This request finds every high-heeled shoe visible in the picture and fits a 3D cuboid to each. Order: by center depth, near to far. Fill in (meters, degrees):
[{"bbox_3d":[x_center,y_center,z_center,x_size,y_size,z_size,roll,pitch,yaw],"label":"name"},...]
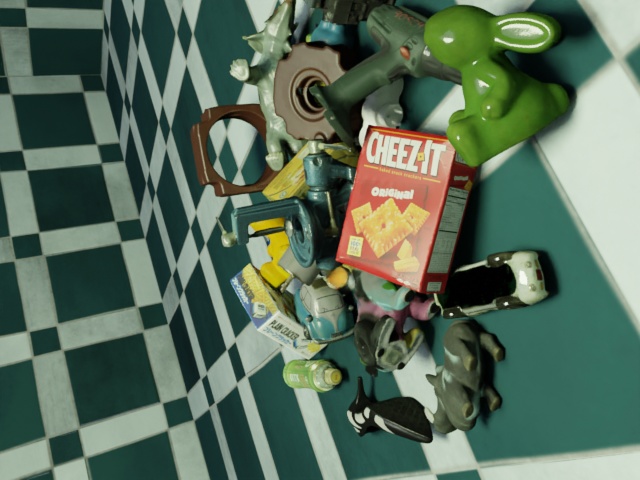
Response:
[{"bbox_3d":[0.125,0.353,0.996,0.249,0.086,0.145,27,126,61],"label":"high-heeled shoe"}]

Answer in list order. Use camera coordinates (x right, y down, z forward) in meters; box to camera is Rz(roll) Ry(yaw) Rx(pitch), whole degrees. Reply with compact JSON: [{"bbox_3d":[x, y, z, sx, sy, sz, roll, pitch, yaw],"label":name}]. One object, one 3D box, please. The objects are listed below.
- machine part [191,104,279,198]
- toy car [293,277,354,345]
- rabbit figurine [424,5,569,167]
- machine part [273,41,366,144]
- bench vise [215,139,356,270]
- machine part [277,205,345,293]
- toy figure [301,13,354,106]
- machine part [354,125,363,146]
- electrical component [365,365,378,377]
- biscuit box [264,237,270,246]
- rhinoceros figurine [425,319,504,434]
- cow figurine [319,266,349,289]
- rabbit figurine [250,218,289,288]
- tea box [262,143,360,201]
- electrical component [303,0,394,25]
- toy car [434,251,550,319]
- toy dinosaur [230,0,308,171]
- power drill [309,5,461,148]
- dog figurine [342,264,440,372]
[{"bbox_3d":[-0.186,-0.204,1.236,0.087,0.201,0.200,-2,98,63],"label":"machine part"},{"bbox_3d":[0.007,0.129,1.102,0.162,0.109,0.102,-123,29,-50],"label":"toy car"},{"bbox_3d":[0.190,-0.190,0.602,0.159,0.121,0.170,-27,101,33],"label":"rabbit figurine"},{"bbox_3d":[-0.003,-0.245,0.904,0.180,0.056,0.179,13,114,33],"label":"machine part"},{"bbox_3d":[-0.043,-0.046,0.865,0.129,0.241,0.223,-136,38,-55],"label":"bench vise"},{"bbox_3d":[-0.002,-0.003,1.000,0.243,0.079,0.079,-54,36,-2],"label":"machine part"},{"bbox_3d":[0.012,-0.312,0.955,0.082,0.089,0.180,-124,33,-45],"label":"toy figure"},{"bbox_3d":[0.072,-0.229,0.929,0.084,0.039,0.138,-140,46,-56],"label":"machine part"},{"bbox_3d":[0.113,0.192,0.990,0.075,0.048,0.119,26,122,56],"label":"electrical component"},{"bbox_3d":[-0.091,-0.003,1.283,0.203,0.059,0.062,61,147,31],"label":"biscuit box"},{"bbox_3d":[0.206,0.212,0.801,0.112,0.073,0.190,34,128,51],"label":"rhinoceros figurine"},{"bbox_3d":[0.015,0.025,1.082,0.098,0.068,0.167,62,-170,-72],"label":"cow figurine"},{"bbox_3d":[-0.076,-0.011,1.153,0.173,0.162,0.122,48,146,10],"label":"rabbit figurine"},{"bbox_3d":[-0.013,-0.117,0.986,0.068,0.169,0.098,46,172,-33],"label":"tea box"},{"bbox_3d":[0.033,-0.389,0.842,0.115,0.134,0.058,59,145,37],"label":"electrical component"},{"bbox_3d":[0.223,0.064,0.735,0.202,0.056,0.073,148,115,-63],"label":"toy car"},{"bbox_3d":[-0.071,-0.271,1.091,0.192,0.131,0.404,-63,-36,-62],"label":"toy dinosaur"},{"bbox_3d":[0.095,-0.226,0.752,0.207,0.086,0.232,-41,50,16],"label":"power drill"},{"bbox_3d":[0.088,0.093,0.917,0.219,0.108,0.191,39,104,52],"label":"dog figurine"}]
